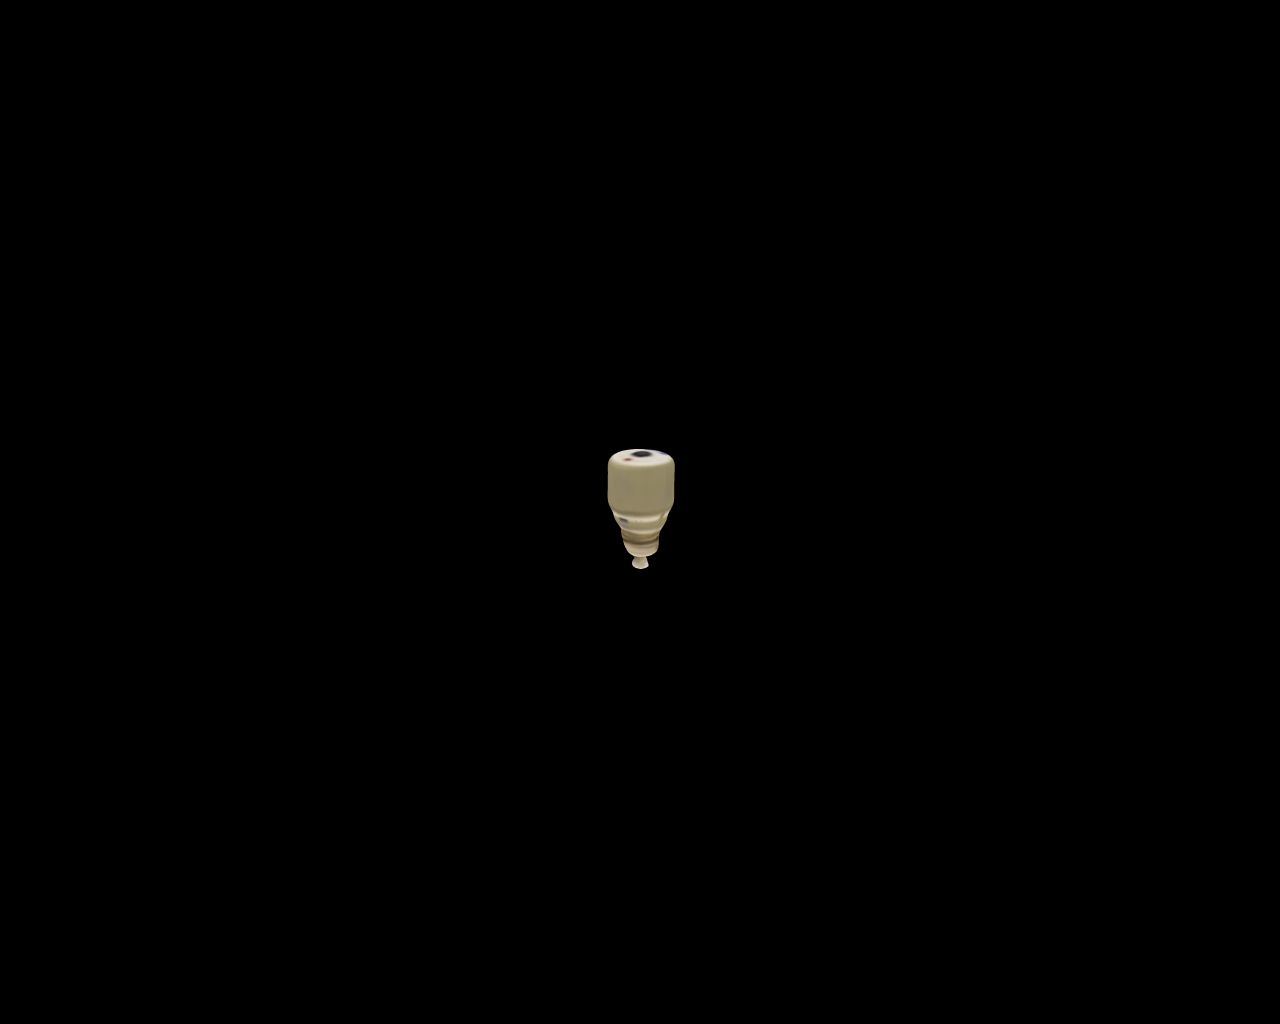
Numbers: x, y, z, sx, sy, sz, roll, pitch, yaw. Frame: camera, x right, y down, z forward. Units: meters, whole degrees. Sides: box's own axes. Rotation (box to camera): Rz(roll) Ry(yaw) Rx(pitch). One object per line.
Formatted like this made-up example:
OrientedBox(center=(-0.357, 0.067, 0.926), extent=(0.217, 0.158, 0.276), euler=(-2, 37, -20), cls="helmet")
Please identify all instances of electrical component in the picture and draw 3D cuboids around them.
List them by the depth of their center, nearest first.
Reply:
OrientedBox(center=(0.001, -0.003, 0.650), extent=(0.040, 0.078, 0.040), euler=(0, 19, 0), cls="electrical component")
